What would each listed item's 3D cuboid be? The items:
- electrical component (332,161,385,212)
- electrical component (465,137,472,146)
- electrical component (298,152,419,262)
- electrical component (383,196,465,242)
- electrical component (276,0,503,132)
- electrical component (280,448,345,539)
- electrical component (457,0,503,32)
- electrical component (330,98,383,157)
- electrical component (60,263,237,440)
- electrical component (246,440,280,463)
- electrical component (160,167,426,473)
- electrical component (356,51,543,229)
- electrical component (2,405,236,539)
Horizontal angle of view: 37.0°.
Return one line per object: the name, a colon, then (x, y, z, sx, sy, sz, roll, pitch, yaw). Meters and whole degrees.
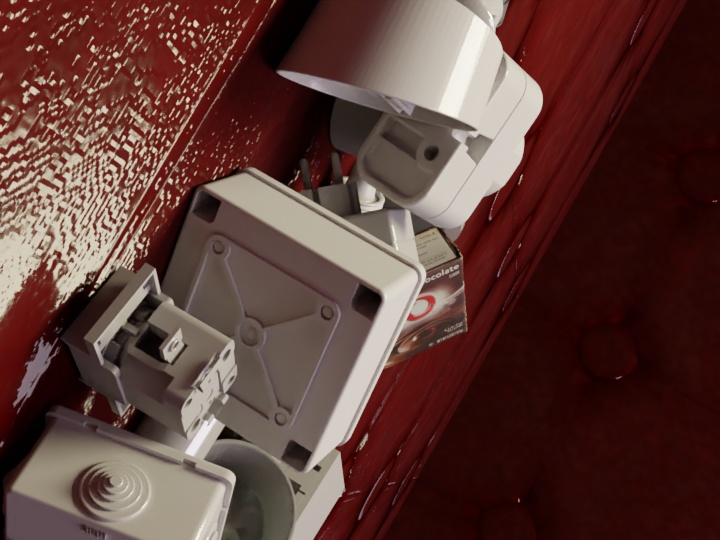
electrical component: (-0.004, -0.040, 0.682, 0.043, 0.043, 0.062, -40, 155, -59)
electrical component: (0.082, -0.119, 0.823, 0.057, 0.058, 0.078, -63, 168, 25)
electrical component: (-0.017, -0.028, 0.609, 0.047, 0.083, 0.075, -14, 94, -74)
electrical component: (0.041, -0.057, 0.743, 0.051, 0.080, 0.080, -60, 169, -30)
electrical component: (0.016, -0.097, 0.513, 0.099, 0.099, 0.064, 55, 58, -77)
electrical component: (-0.064, 0.195, 0.931, 0.089, 0.062, 0.150, -57, 167, -19)
electrical component: (0.072, -0.172, 0.694, 0.048, 0.048, 0.062, 103, 13, -53)
electrical component: (0.036, -0.108, 0.647, 0.108, 0.060, 0.108, -56, 167, -20)
electrical component: (-0.089, 0.039, 0.468, 0.042, 0.064, 0.081, -54, 167, -25)
electrical component: (-0.066, 0.114, 0.759, 0.138, 0.052, 0.073, -47, 162, -47)
electrical component: (-0.040, 0.023, 0.525, 0.056, 0.109, 0.108, -31, 148, -62)
electrical component: (0.051, -0.074, 0.582, 0.095, 0.054, 0.059, -56, 146, 7)
electrical component: (-0.110, 0.118, 0.482, 0.048, 0.100, 0.099, -67, 176, -47)
